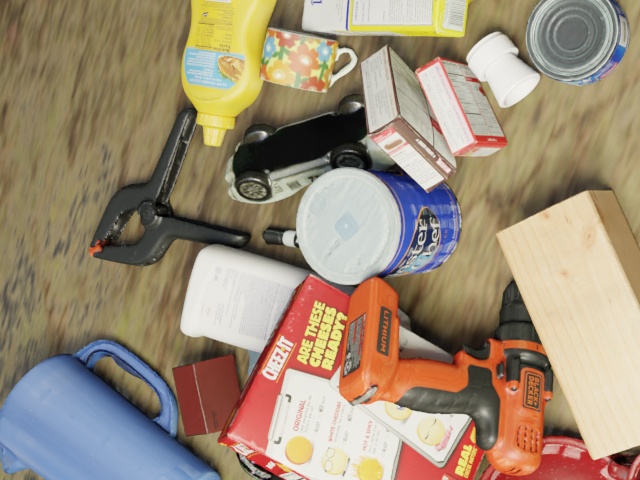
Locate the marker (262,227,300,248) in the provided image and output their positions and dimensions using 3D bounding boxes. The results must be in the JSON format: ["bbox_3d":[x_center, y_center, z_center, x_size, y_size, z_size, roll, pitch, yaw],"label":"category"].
[{"bbox_3d":[-0.007,0.001,1.096,0.121,0.020,0.020,7,96,30],"label":"marker"}]

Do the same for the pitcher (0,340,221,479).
[{"bbox_3d":[-0.224,0.231,1.183,0.243,0.144,0.149,30,120,22],"label":"pitcher"}]

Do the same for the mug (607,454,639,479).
[{"bbox_3d":[0.299,0.201,0.887,0.117,0.081,0.093,8,96,30],"label":"mug"}]

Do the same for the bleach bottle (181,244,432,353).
[{"bbox_3d":[-0.012,0.084,1.068,0.251,0.068,0.102,18,102,19],"label":"bleach bottle"}]

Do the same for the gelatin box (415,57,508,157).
[{"bbox_3d":[0.129,-0.121,0.978,0.030,0.073,0.089,-29,78,30],"label":"gelatin box"}]

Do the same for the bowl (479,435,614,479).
[{"bbox_3d":[0.205,0.256,0.935,0.162,0.055,0.162,1,68,-4],"label":"bowl"}]

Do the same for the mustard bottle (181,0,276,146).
[{"bbox_3d":[-0.100,-0.194,1.119,0.096,0.058,0.192,13,99,30],"label":"mustard bottle"}]

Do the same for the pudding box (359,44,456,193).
[{"bbox_3d":[0.079,-0.112,0.972,0.039,0.090,0.113,-34,37,24],"label":"pudding box"}]

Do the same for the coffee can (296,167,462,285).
[{"bbox_3d":[0.057,-0.015,0.987,0.103,0.140,0.103,2,93,31],"label":"coffee can"}]

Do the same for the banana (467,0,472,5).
[{"bbox_3d":[0.177,-0.250,0.965,0.198,0.037,0.069,-11,87,31],"label":"banana"}]

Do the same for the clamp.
[{"bbox_3d":[-0.181,-0.041,1.187,0.210,0.036,0.164,-22,80,30],"label":"clamp"}]

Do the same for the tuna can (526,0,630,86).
[{"bbox_3d":[0.226,-0.180,0.941,0.086,0.033,0.086,1,93,31],"label":"tuna can"}]

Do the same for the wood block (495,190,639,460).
[{"bbox_3d":[0.242,0.069,0.911,0.090,0.090,0.206,-27,79,29],"label":"wood block"}]

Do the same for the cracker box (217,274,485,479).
[{"bbox_3d":[0.040,0.156,0.951,0.213,0.072,0.164,29,68,-5],"label":"cracker box"}]

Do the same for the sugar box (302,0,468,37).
[{"bbox_3d":[0.061,-0.240,1.009,0.177,0.048,0.093,13,99,47],"label":"sugar box"}]

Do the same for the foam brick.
[{"bbox_3d":[-0.119,0.167,1.141,0.051,0.052,0.078,-18,81,54],"label":"foam brick"}]

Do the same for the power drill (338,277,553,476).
[{"bbox_3d":[0.115,0.094,0.919,0.057,0.187,0.184,132,152,-56],"label":"power drill"}]

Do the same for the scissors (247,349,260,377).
[{"bbox_3d":[-0.080,0.125,1.146,0.096,0.016,0.202,29,105,24],"label":"scissors"}]
